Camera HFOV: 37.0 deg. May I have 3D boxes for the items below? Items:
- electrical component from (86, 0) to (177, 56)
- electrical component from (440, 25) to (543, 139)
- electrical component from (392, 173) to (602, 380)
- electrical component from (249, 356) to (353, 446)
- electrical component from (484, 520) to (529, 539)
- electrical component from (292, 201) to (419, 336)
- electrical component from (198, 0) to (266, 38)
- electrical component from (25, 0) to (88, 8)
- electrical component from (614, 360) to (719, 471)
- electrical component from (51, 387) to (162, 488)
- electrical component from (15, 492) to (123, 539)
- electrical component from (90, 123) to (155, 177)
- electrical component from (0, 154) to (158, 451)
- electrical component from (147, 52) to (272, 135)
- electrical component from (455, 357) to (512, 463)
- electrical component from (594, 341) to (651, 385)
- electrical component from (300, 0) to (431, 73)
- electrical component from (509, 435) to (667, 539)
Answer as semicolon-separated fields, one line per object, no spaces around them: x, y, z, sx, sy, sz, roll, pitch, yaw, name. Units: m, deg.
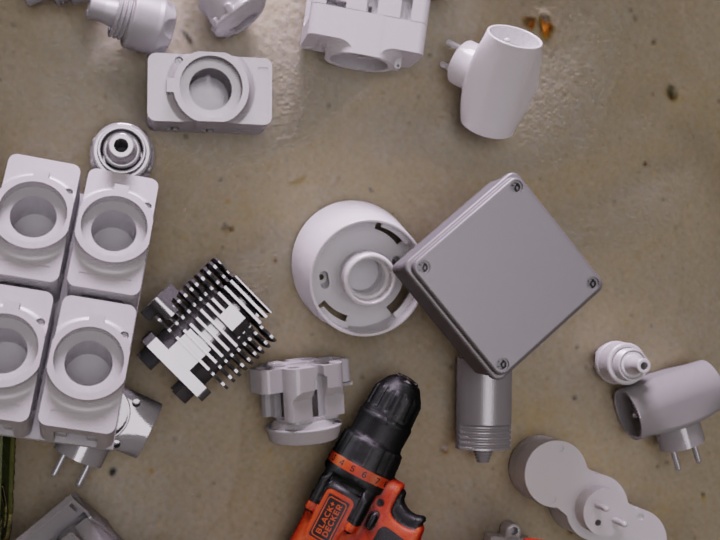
-0.169;-0.184;0.790;0.062;0.043;0.043;14;85;-23;electrical component
0.096;-0.154;0.840;0.079;0.077;0.044;34;37;27;electrical component
0.099;0.005;0.783;0.109;0.056;0.108;-40;96;-10;electrical component
-0.043;0.097;0.802;0.078;0.058;0.057;-5;94;-36;electrical component
0.121;0.233;0.834;0.048;0.055;0.066;8;87;-11;electrical component
0.000;0.000;0.825;0.099;0.064;0.099;-3;102;-14;electrical component
-0.105;-0.210;0.808;0.048;0.048;0.062;-38;89;-10;electrical component
-0.218;-0.213;0.785;0.062;0.043;0.043;-29;94;-10;electrical component
0.255;0.122;0.871;0.077;0.044;0.079;-17;92;-12;electrical component
-0.195;0.117;0.778;0.077;0.044;0.079;26;83;-10;electrical component
-0.225;0.225;0.752;0.121;0.063;0.078;-40;137;-10;electrical component
-0.173;-0.086;0.780;0.048;0.062;0.048;0;88;-11;electrical component
-0.206;0.020;0.741;0.105;0.060;0.186;10;67;-11;electrical component
-0.112;-0.130;0.797;0.089;0.056;0.050;1;88;-12;electrical component
0.097;0.109;0.839;0.043;0.043;0.081;2;88;-12;electrical component
0.212;0.074;0.855;0.035;0.061;0.035;0;88;-12;electrical component
0.003;-0.186;0.826;0.089;0.050;0.055;8;86;-11;electrical component
0.185;0.185;0.839;0.138;0.074;0.052;41;81;-8;electrical component
